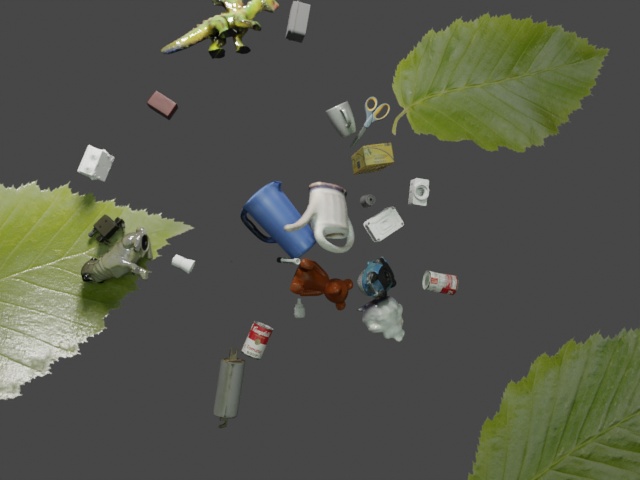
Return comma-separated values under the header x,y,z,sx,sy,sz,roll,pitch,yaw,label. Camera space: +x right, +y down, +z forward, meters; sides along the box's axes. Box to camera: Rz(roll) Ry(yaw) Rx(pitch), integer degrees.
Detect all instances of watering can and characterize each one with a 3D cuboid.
x,y,z,sx,sy,sz,roll,pitch,yaw,label
0.005,-0.081,1.601,0.103,0.345,0.228,-18,67,33,watering can

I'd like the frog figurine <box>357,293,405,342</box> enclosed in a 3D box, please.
x,y,z,sx,sy,sz,roll,pitch,yaw,label
0.215,0.262,1.671,0.139,0.120,0.160,-27,79,-29,frog figurine

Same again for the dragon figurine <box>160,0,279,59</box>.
x,y,z,sx,sy,sz,roll,pitch,yaw,label
-0.328,-0.733,1.684,0.411,0.120,0.246,-11,71,-12,dragon figurine
